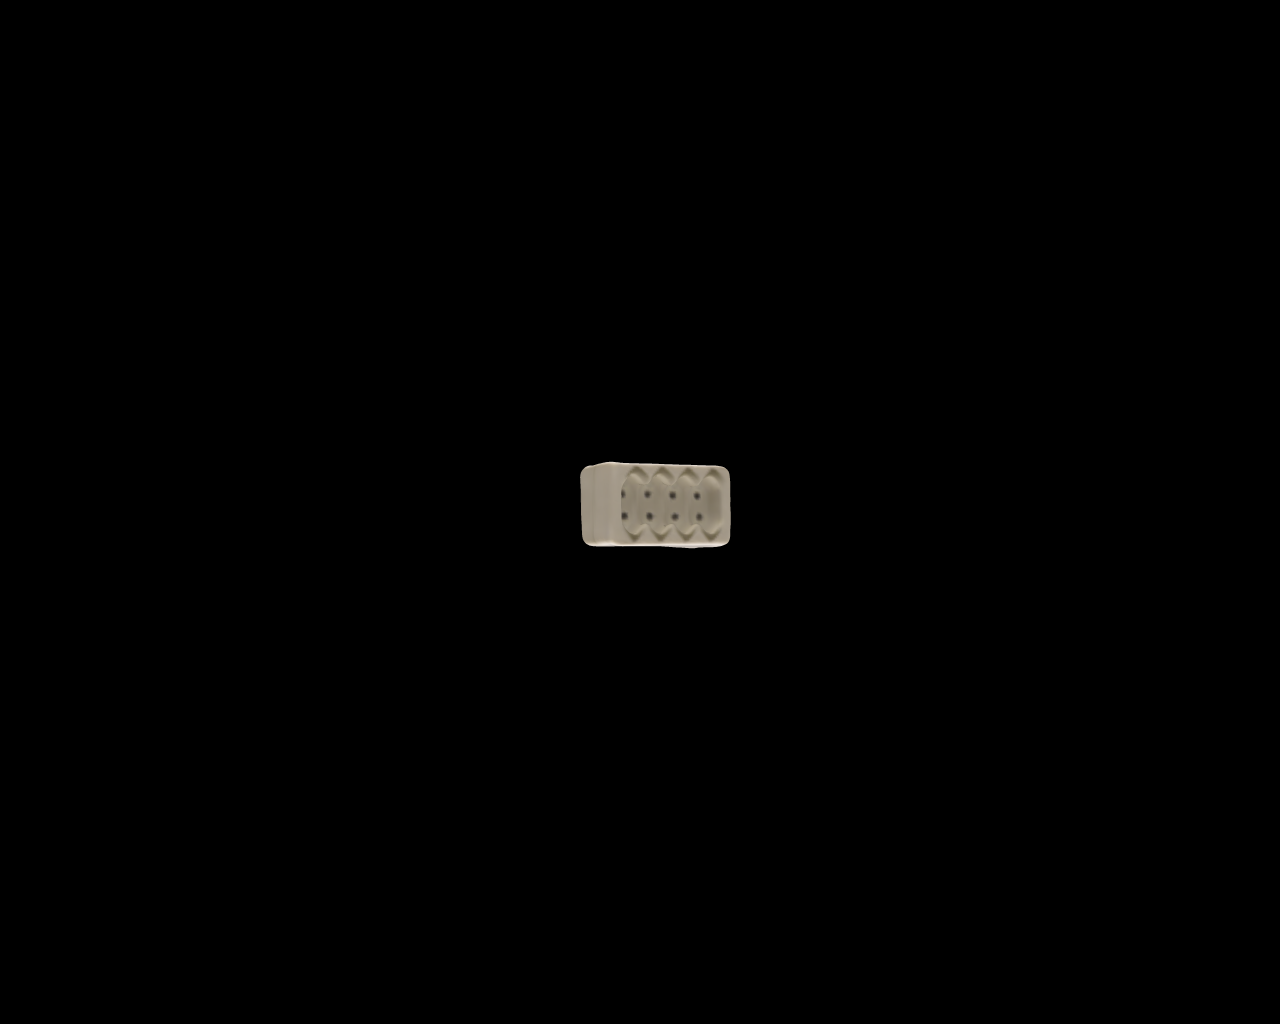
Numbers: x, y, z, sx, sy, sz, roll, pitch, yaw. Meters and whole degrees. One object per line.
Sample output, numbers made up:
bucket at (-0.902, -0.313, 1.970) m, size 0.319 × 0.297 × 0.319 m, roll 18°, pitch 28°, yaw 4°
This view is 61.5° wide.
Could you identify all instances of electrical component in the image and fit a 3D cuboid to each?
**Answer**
electrical component at (0.001, -0.003, 0.650) m, size 0.083 × 0.047 × 0.075 m, roll 2°, pitch -3°, yaw -31°
